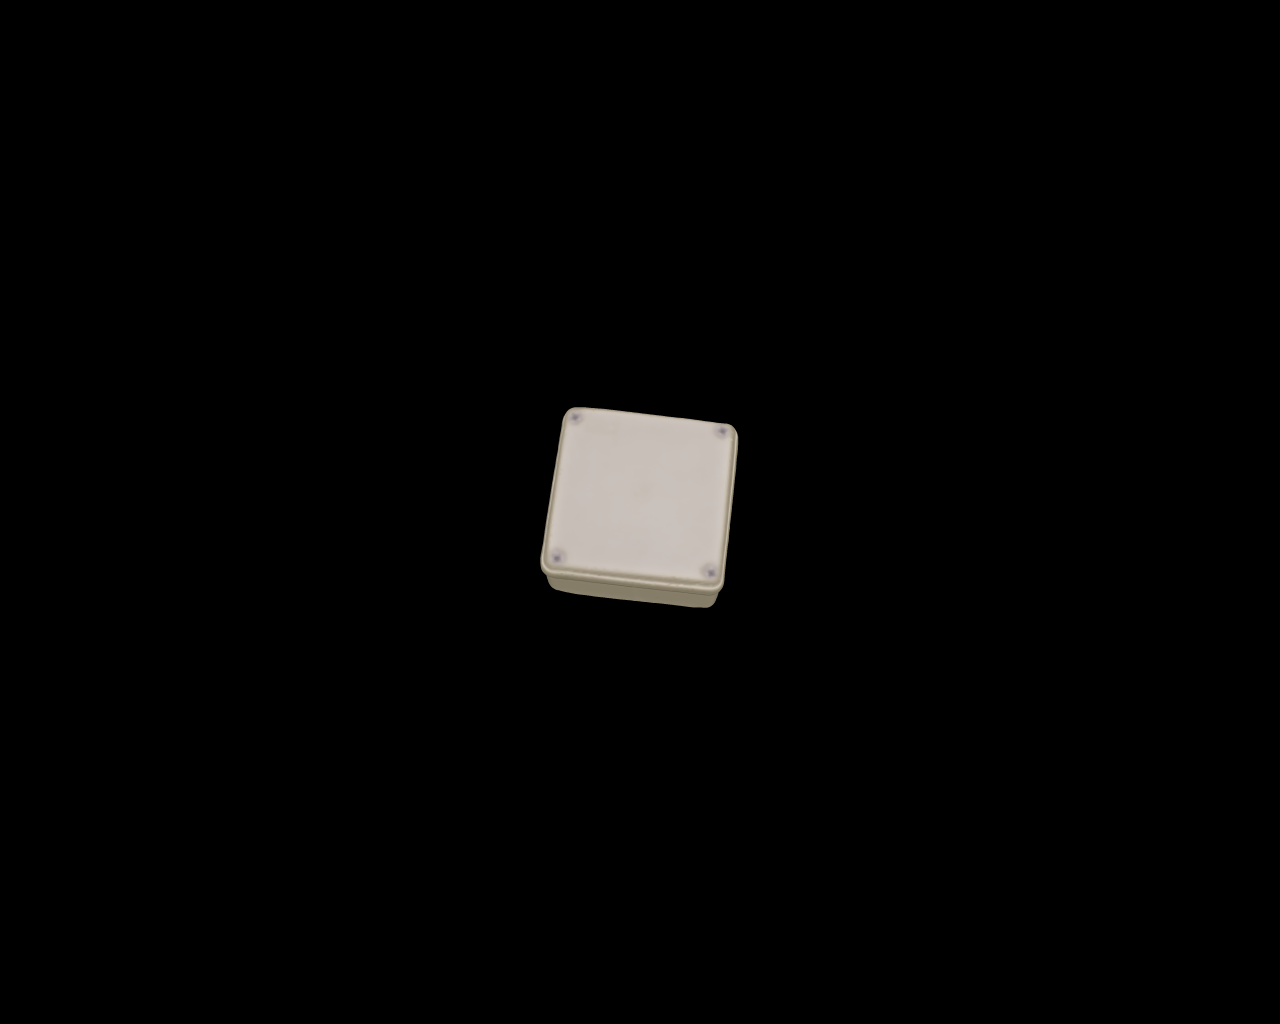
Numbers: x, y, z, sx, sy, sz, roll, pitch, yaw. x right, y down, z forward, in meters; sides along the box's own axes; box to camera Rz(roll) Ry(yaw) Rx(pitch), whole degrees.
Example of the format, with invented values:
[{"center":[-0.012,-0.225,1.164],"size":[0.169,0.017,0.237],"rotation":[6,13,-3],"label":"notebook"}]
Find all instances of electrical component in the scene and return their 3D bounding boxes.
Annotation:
[{"center":[0.001,-0.003,0.650],"size":[0.109,0.109,0.056],"rotation":[7,-19,2],"label":"electrical component"}]
